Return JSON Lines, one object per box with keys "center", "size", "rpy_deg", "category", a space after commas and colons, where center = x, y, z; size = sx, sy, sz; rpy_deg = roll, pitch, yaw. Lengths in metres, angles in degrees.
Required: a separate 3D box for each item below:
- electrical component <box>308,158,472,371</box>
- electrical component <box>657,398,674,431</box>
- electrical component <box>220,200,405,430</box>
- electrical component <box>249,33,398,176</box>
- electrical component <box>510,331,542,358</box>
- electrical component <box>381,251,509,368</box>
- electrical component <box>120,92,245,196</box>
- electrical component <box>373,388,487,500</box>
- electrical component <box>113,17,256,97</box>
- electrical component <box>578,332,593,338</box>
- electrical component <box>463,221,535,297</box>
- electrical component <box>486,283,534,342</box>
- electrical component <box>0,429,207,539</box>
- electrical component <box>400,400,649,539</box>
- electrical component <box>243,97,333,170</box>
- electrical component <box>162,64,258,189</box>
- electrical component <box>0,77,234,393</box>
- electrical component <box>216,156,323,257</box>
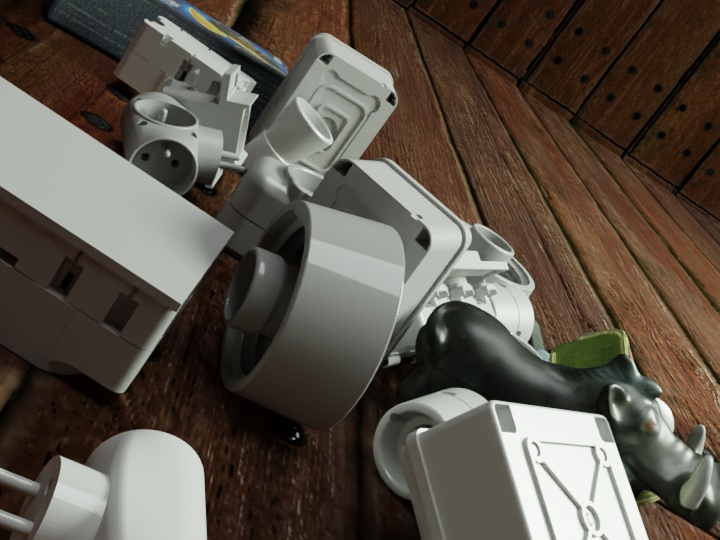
{"center": [0.000, 0.000, 0.610], "size": [0.078, 0.113, 0.057], "rpy_deg": [43, 22, 21], "category": "electrical component"}
{"center": [0.213, 0.112, 0.830], "size": [0.048, 0.048, 0.062], "rpy_deg": [35, 11, -2], "category": "electrical component"}
{"center": [-0.032, 0.018, 0.525], "size": [0.060, 0.108, 0.108], "rpy_deg": [22, 22, -21], "category": "electrical component"}
{"center": [-0.031, -0.124, 0.869], "size": [0.078, 0.113, 0.057], "rpy_deg": [29, 22, -21], "category": "electrical component"}
{"center": [0.084, 0.070, 0.679], "size": [0.048, 0.055, 0.066], "rpy_deg": [38, 18, 6], "category": "electrical component"}
{"center": [0.044, 0.023, 0.700], "size": [0.121, 0.079, 0.063], "rpy_deg": [1, 68, -61], "category": "electrical component"}
{"center": [-0.113, -0.077, 0.695], "size": [0.079, 0.044, 0.077], "rpy_deg": [11, 26, -21], "category": "electrical component"}
{"center": [0.040, 0.090, 0.552], "size": [0.055, 0.055, 0.047], "rpy_deg": [45, 23, 26], "category": "electrical component"}
{"center": [-0.135, -0.142, 0.818], "size": [0.089, 0.055, 0.050], "rpy_deg": [35, 18, -4], "category": "electrical component"}
{"center": [0.203, 0.073, 0.918], "size": [0.040, 0.040, 0.046], "rpy_deg": [42, 13, 18], "category": "electrical component"}
{"center": [0.090, -0.002, 0.866], "size": [0.108, 0.060, 0.108], "rpy_deg": [32, 18, -12], "category": "electrical component"}
{"center": [0.091, 0.035, 0.784], "size": [0.047, 0.055, 0.055], "rpy_deg": [7, 34, -50], "category": "electrical component"}
{"center": [-0.087, 0.085, 0.347], "size": [0.079, 0.044, 0.077], "rpy_deg": [28, 19, -22], "category": "electrical component"}
{"center": [0.081, 0.120, 0.484], "size": [0.109, 0.056, 0.108], "rpy_deg": [14, 53, -48], "category": "electrical component"}
{"center": [-0.059, -0.095, 0.818], "size": [0.044, 0.065, 0.044], "rpy_deg": [49, 16, -19], "category": "electrical component"}
{"center": [-0.108, -0.103, 0.749], "size": [0.064, 0.081, 0.042], "rpy_deg": [12, 19, 0], "category": "electrical component"}
{"center": [-0.160, -0.031, 0.481], "size": [0.186, 0.060, 0.105], "rpy_deg": [34, 18, -6], "category": "electrical component"}
{"center": [-0.039, -0.028, 0.697], "size": [0.095, 0.059, 0.053], "rpy_deg": [32, 18, -11], "category": "electrical component"}
